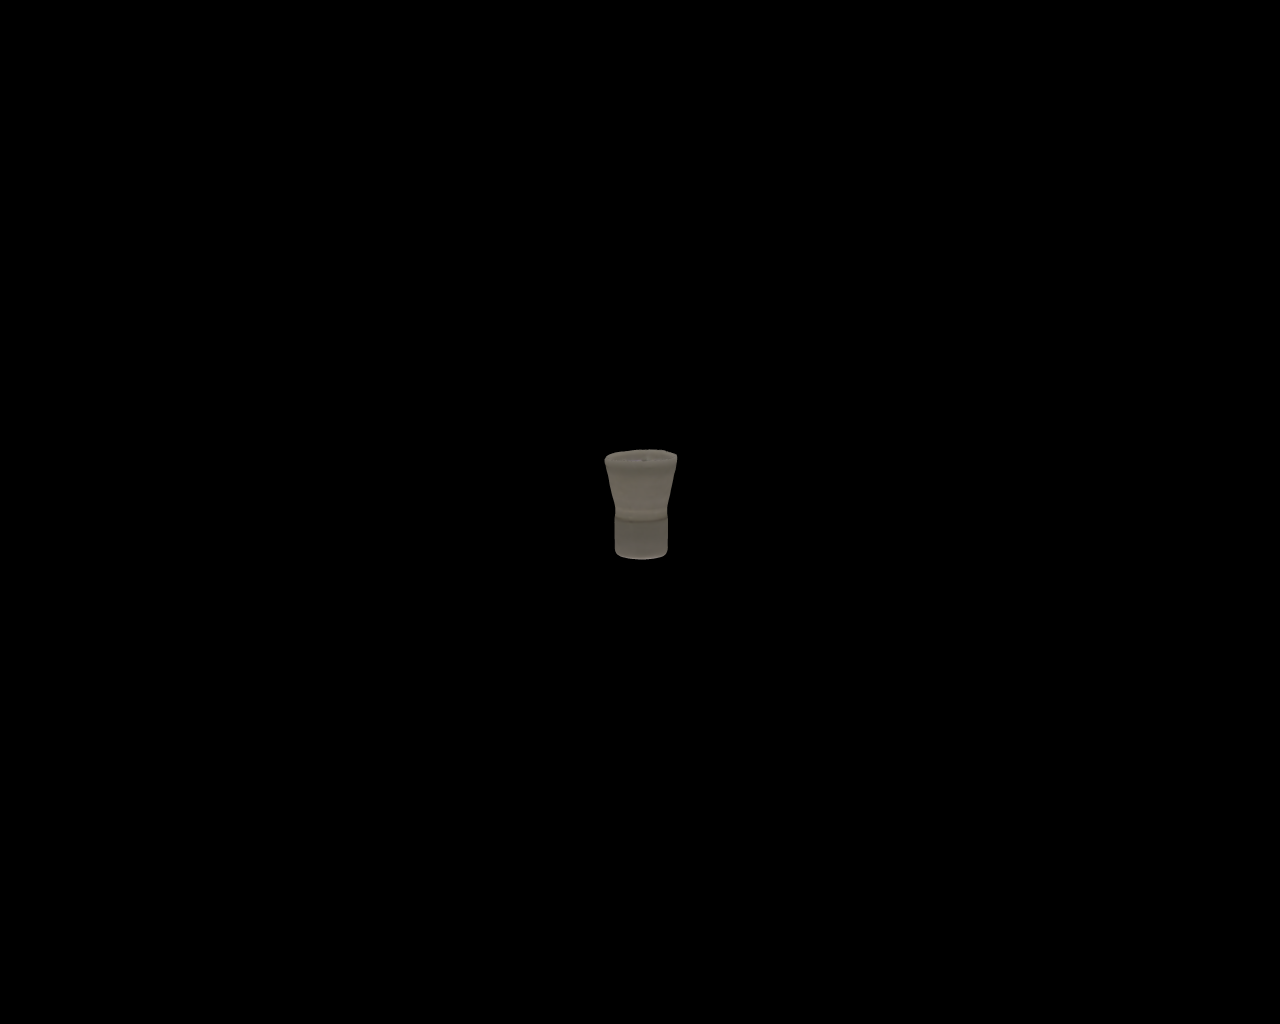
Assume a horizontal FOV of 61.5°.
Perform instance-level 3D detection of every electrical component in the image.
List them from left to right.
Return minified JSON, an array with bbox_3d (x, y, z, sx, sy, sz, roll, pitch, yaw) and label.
[{"bbox_3d":[0.001,-0.003,0.650,0.044,0.065,0.044,0,11,0],"label":"electrical component"}]
